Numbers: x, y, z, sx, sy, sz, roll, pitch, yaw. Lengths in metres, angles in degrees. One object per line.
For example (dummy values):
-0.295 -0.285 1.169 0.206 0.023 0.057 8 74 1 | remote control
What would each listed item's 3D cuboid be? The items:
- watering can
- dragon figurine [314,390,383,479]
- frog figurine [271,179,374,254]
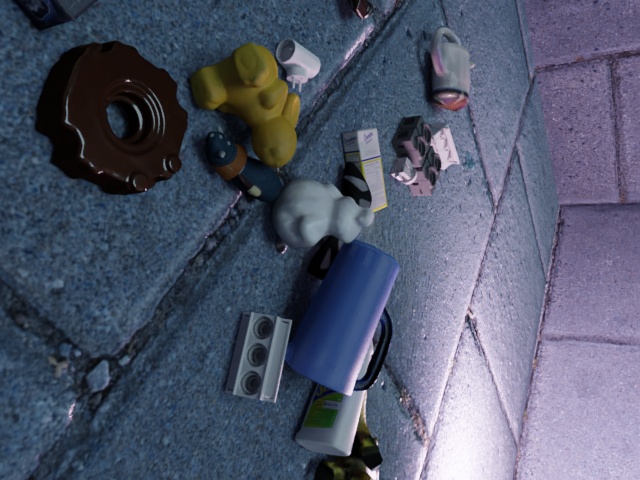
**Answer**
0.402 -0.489 1.524 0.347 0.104 0.225 5 86 -56 | watering can
0.079 0.428 1.037 0.238 0.122 0.419 67 29 -58 | dragon figurine
0.003 -0.043 0.858 0.140 0.159 0.120 -48 127 -46 | frog figurine
